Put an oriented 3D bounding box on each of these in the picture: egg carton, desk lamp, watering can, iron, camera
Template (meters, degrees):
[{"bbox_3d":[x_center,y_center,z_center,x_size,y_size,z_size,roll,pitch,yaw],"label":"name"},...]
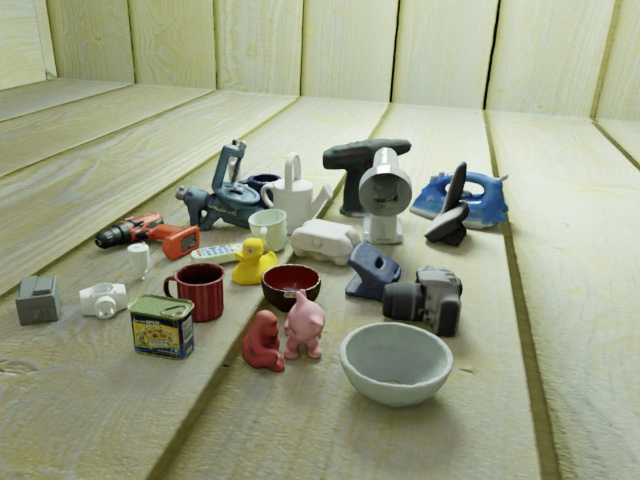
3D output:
[{"bbox_3d":[0.012,0.005,1.282,0.150,0.069,0.107,12,26,21],"label":"egg carton"},{"bbox_3d":[0.149,-0.099,1.349,0.118,0.214,0.203,3,24,3],"label":"desk lamp"},{"bbox_3d":[-0.058,-0.118,1.398,0.173,0.194,0.101,-1,24,-7],"label":"watering can"},{"bbox_3d":[0.367,-0.121,1.507,0.257,0.141,0.119,10,25,18],"label":"iron"},{"bbox_3d":[0.184,0.098,1.050,0.136,0.101,0.143,3,24,1],"label":"camera"}]

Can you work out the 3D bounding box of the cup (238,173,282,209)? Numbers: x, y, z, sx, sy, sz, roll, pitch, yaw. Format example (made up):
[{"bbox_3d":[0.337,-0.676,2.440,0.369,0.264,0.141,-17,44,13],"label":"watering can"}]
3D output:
[{"bbox_3d":[-0.158,-0.120,1.515,0.118,0.095,0.091,-7,26,-20],"label":"cup"}]

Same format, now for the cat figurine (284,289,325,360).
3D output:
[{"bbox_3d":[-0.026,0.130,0.938,0.067,0.118,0.127,0,24,-5],"label":"cat figurine"}]

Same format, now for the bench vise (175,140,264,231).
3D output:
[{"bbox_3d":[-0.239,-0.128,1.373,0.208,0.220,0.121,-7,26,-20],"label":"bench vise"}]

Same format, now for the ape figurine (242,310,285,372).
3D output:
[{"bbox_3d":[-0.087,0.155,0.908,0.076,0.092,0.078,9,25,16],"label":"ape figurine"}]

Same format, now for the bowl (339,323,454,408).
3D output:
[{"bbox_3d":[0.111,0.196,0.854,0.167,0.075,0.167,2,24,-1],"label":"bowl"}]

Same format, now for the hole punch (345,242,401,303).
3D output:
[{"bbox_3d":[0.109,0.061,1.137,0.101,0.091,0.109,9,25,16],"label":"hole punch"}]

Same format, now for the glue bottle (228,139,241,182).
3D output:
[{"bbox_3d":[-0.234,-0.191,1.573,0.037,0.173,0.078,-2,24,-9],"label":"glue bottle"}]

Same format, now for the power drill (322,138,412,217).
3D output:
[{"bbox_3d":[0.119,-0.168,1.508,0.229,0.208,0.075,2,24,1],"label":"power drill"}]

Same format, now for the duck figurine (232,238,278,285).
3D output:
[{"bbox_3d":[-0.133,0.037,1.177,0.105,0.086,0.077,-18,31,-38],"label":"duck figurine"}]

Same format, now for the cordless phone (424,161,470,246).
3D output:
[{"bbox_3d":[0.314,-0.091,1.382,0.094,0.185,0.148,10,25,18],"label":"cordless phone"}]
